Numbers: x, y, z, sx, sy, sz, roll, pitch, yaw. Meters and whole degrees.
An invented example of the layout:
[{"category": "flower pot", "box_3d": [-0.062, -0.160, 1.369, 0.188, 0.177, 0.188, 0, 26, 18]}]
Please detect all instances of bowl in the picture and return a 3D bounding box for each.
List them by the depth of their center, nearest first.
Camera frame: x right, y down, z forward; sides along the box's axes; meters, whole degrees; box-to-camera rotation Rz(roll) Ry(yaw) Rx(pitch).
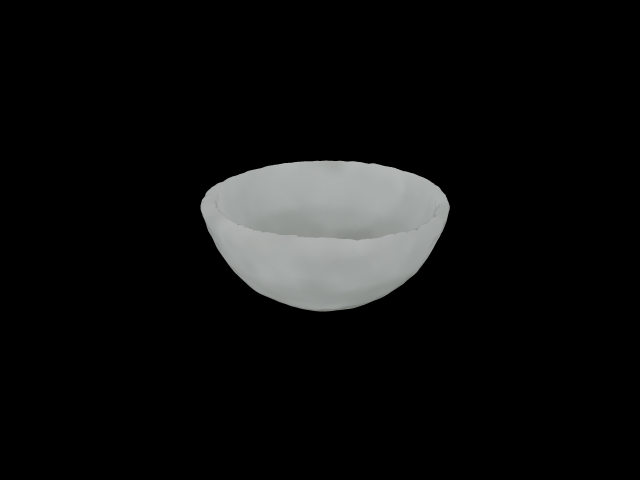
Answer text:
[{"category": "bowl", "box_3d": [0.004, 0.001, 0.400, 0.167, 0.075, 0.167, 0, 24, 0]}]
